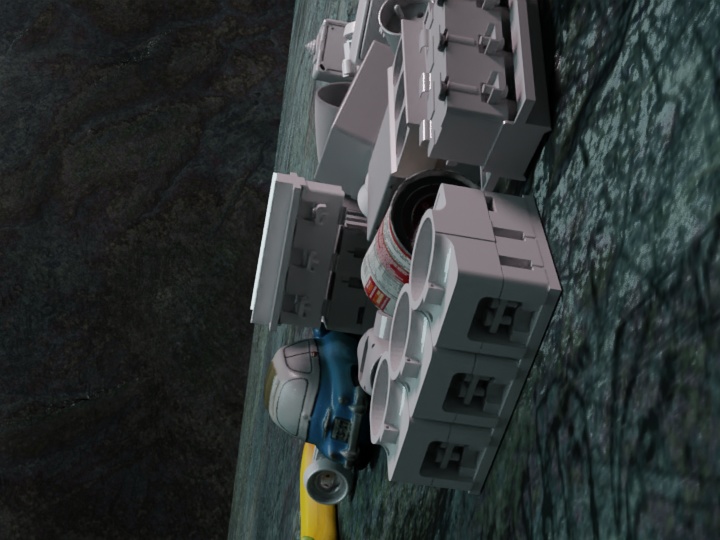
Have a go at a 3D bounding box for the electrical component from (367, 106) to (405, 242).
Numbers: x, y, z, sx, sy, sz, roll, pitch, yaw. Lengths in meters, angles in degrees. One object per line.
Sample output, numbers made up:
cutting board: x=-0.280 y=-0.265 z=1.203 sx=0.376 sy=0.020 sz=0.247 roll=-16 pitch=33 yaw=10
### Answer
electrical component: x=0.039 y=-0.078 z=0.853 sx=0.099 sy=0.048 sz=0.099 roll=109 pitch=167 yaw=-48

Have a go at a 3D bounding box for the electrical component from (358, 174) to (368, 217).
electrical component: x=0.025 y=-0.072 z=0.955 sx=0.055 sy=0.045 sz=0.045 roll=119 pitch=158 yaw=-65

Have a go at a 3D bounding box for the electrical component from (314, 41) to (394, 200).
electrical component: x=0.008 y=-0.138 z=1.008 sx=0.108 sy=0.056 sz=0.108 roll=118 pitch=176 yaw=-66

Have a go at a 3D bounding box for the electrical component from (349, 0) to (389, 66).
electrical component: x=0.027 y=-0.229 z=1.043 sx=0.061 sy=0.062 sz=0.096 roll=-108 pitch=28 yaw=-72

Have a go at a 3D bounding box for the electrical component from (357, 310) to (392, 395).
electrical component: x=0.027 y=0.054 z=0.814 sx=0.077 sy=0.043 sz=0.079 roll=-123 pitch=43 yaw=-77

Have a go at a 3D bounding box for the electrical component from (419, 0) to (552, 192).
electrical component: x=0.071 y=-0.117 z=0.633 sx=0.078 sy=0.063 sz=0.121 roll=110 pitch=166 yaw=-51

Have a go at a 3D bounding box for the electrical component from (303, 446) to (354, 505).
electrical component: x=-0.029 y=0.194 z=1.039 sx=0.055 sy=0.048 sz=0.066 roll=-82 pitch=4 yaw=-67

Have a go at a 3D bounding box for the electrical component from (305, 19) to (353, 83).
electrical component: x=-0.015 y=-0.244 z=1.225 sx=0.061 sy=0.096 sz=0.061 roll=178 pitch=101 yaw=-82

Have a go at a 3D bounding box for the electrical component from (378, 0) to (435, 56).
electrical component: x=0.058 y=-0.184 z=0.815 sx=0.079 sy=0.043 sz=0.077 roll=-48 pitch=-33 yaw=-8

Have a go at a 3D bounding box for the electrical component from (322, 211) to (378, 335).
electrical component: x=0.000 y=0.000 z=0.987 sx=0.150 sy=0.062 sz=0.089 roll=-124 pitch=44 yaw=-78

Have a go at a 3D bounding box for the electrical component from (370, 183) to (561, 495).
electrical component: x=0.052 y=0.039 z=0.601 sx=0.089 sy=0.062 sz=0.150 roll=-93 pitch=14 yaw=-54

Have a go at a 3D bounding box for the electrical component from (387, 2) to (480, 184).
electrical component: x=0.055 y=-0.114 z=0.735 sx=0.121 sy=0.063 sz=0.078 roll=-90 pitch=12 yaw=-46

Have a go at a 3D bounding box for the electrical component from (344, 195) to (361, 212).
electrical component: x=-0.040 y=-0.052 z=1.188 sx=0.061 sy=0.096 sz=0.061 roll=110 pitch=170 yaw=-52

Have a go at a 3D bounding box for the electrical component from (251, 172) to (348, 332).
electrical component: x=-0.052 y=-0.015 z=0.910 sx=0.078 sy=0.063 sz=0.121 roll=-113 pitch=33 yaw=-75

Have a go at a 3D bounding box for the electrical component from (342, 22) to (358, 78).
electrical component: x=0.007 y=-0.239 z=1.168 sx=0.048 sy=0.066 sz=0.055 roll=-5 pitch=90 yaw=52
